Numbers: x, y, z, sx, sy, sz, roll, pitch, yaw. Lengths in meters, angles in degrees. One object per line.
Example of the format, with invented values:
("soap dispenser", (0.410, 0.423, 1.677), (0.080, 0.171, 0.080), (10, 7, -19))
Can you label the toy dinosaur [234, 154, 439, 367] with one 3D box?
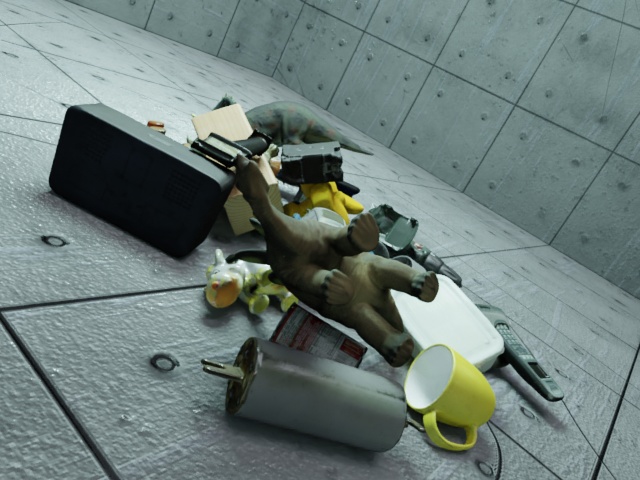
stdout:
("toy dinosaur", (0.030, 0.049, 0.614), (0.199, 0.105, 0.470), (25, -16, 41))

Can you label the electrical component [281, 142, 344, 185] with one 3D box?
("electrical component", (-0.016, -0.148, 1.012), (0.115, 0.058, 0.134), (-3, 22, -2))

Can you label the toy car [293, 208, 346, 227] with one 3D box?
("toy car", (-0.002, -0.003, 0.926), (0.109, 0.103, 0.162), (22, 17, -15))

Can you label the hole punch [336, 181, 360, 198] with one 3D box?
("hole punch", (0.018, -0.090, 1.246), (0.142, 0.092, 0.116), (18, -9, -18))

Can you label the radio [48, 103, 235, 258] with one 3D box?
("radio", (-0.247, -0.081, 0.742), (0.230, 0.131, 0.073), (28, 18, 2))

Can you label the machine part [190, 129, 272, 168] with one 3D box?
("machine part", (-0.122, -0.136, 0.793), (0.084, 0.039, 0.139), (22, 25, 15))

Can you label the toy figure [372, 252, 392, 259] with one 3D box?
("toy figure", (0.024, 0.046, 0.822), (0.180, 0.089, 0.082), (14, 31, -20))

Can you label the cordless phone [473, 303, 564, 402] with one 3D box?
("cordless phone", (0.290, 0.189, 0.856), (0.146, 0.088, 0.184), (11, 29, -42))

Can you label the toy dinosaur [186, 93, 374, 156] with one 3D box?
("toy dinosaur", (-0.091, -0.236, 1.175), (0.405, 0.191, 0.131), (-12, 36, -5))

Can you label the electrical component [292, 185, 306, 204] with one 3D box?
("electrical component", (-0.001, -0.079, 1.157), (0.119, 0.074, 0.048), (22, -5, -8))

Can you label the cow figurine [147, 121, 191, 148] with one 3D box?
("cow figurine", (-0.282, -0.127, 0.869), (0.195, 0.127, 0.086), (3, 26, -23))

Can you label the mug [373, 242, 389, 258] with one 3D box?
("mug", (0.091, 0.029, 1.008), (0.109, 0.080, 0.107), (19, 10, -9))

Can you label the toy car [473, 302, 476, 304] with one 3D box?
("toy car", (0.232, 0.124, 0.985), (0.074, 0.056, 0.201), (37, 21, 25))

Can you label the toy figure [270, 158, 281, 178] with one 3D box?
("toy figure", (-0.101, -0.181, 1.345), (0.154, 0.058, 0.064), (14, -16, -33))

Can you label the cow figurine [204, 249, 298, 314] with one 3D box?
("cow figurine", (-0.098, 0.046, 0.709), (0.098, 0.068, 0.167), (33, 15, 33))

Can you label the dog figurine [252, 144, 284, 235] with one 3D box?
("dog figurine", (-0.149, -0.088, 0.982), (0.172, 0.121, 0.191), (-5, 39, 4))

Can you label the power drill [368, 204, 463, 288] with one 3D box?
("power drill", (0.182, 0.013, 1.099), (0.232, 0.086, 0.207), (32, -1, 29))

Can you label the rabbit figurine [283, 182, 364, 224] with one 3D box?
("rabbit figurine", (0.011, -0.078, 1.067), (0.162, 0.122, 0.173), (25, 33, -31))

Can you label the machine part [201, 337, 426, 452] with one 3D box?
("machine part", (-0.002, 0.155, 0.536), (0.243, 0.079, 0.079), (20, 19, -19))
